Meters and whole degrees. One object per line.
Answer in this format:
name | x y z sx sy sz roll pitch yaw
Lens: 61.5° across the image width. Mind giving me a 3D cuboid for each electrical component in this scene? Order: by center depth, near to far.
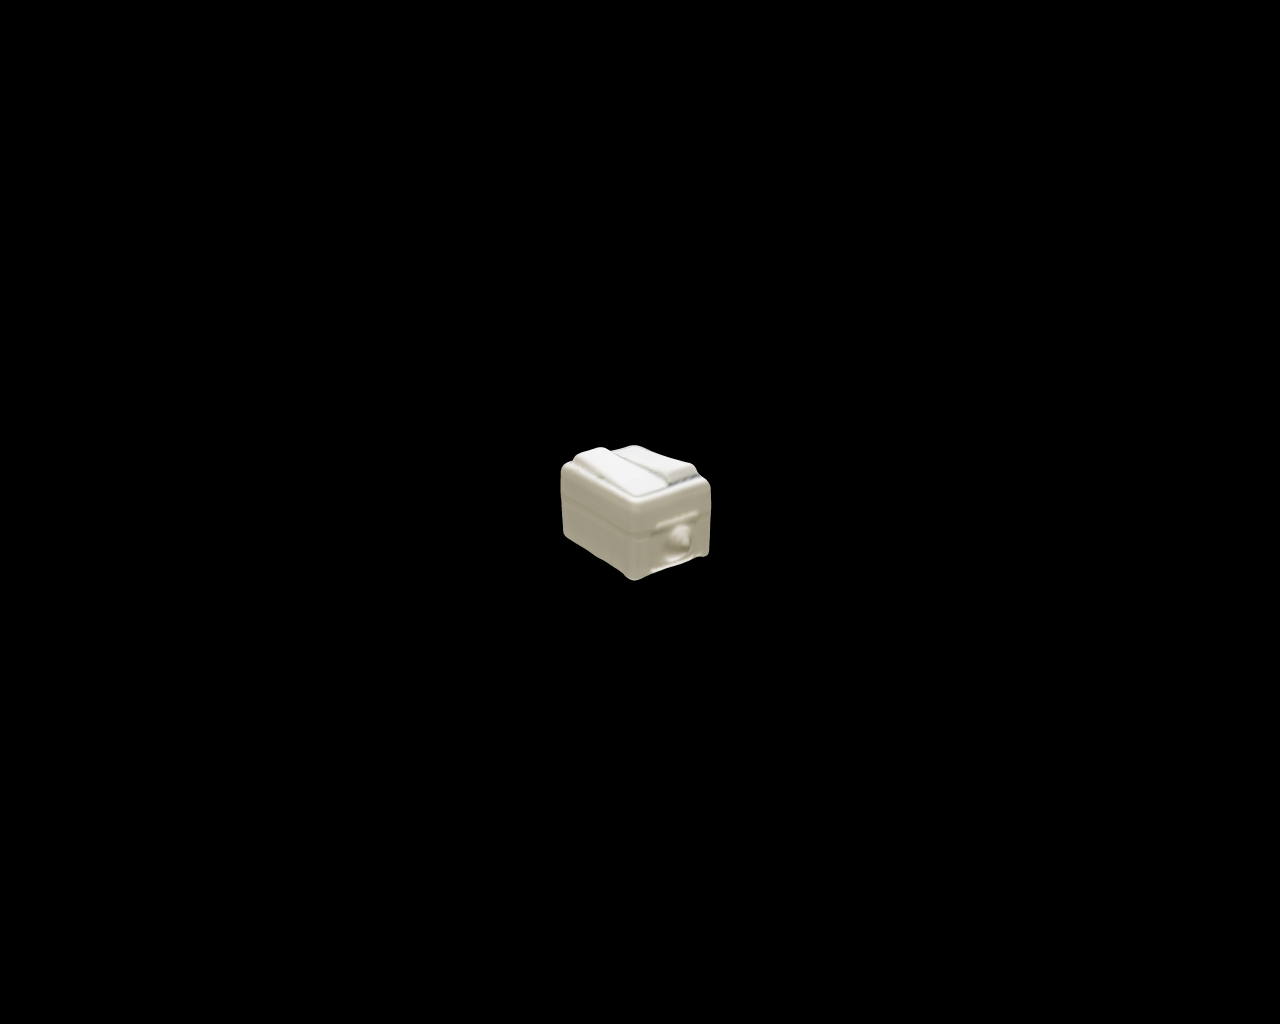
electrical component | 0.001 -0.003 0.650 0.062 0.061 0.096 -17 29 -32
